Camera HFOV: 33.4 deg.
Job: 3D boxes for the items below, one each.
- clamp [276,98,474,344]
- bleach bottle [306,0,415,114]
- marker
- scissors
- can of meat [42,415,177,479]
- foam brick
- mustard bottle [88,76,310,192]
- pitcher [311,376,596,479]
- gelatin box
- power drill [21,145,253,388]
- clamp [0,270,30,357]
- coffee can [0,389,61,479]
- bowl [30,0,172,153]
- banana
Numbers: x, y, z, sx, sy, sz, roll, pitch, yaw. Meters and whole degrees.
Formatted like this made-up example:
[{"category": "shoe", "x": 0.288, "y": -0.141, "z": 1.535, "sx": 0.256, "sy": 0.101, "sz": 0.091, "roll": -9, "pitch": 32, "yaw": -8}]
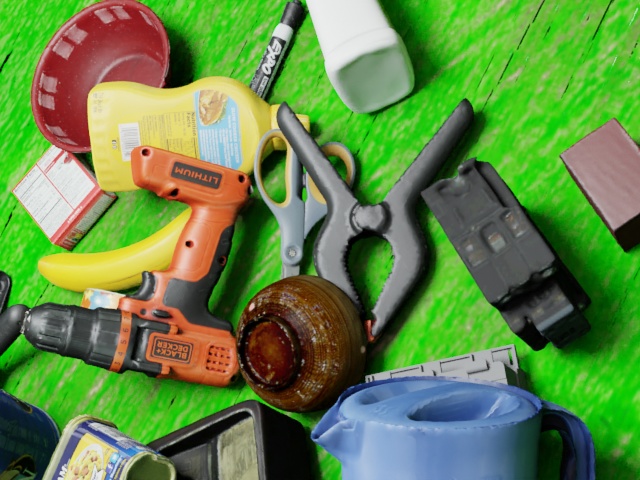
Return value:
[{"category": "clamp", "x": 0.033, "y": -0.022, "z": 0.877, "sx": 0.165, "sy": 0.036, "sz": 0.210, "roll": 7, "pitch": 83, "yaw": 12}, {"category": "bleach bottle", "x": 0.008, "y": -0.238, "z": 0.939, "sx": 0.068, "sy": 0.102, "sz": 0.251, "roll": -23, "pitch": 65, "yaw": 7}, {"category": "marker", "x": -0.044, "y": -0.169, "z": 0.990, "sx": 0.020, "sy": 0.020, "sz": 0.121, "roll": 20, "pitch": 82, "yaw": 30}, {"category": "scissors", "x": -0.006, "y": 0.001, "z": 0.911, "sx": 0.096, "sy": 0.016, "sz": 0.202, "roll": -11, "pitch": 86, "yaw": -5}, {"category": "can of meat", "x": -0.167, "y": 0.197, "z": 0.822, "sx": 0.084, "sy": 0.057, "sz": 0.102, "roll": 16, "pitch": 81, "yaw": 43}, {"category": "foam brick", "x": 0.223, "y": -0.042, "z": 0.796, "sx": 0.051, "sy": 0.053, "sz": 0.078, "roll": -35, "pitch": 61, "yaw": 12}, {"category": "mustard bottle", "x": -0.104, "y": -0.096, "z": 0.949, "sx": 0.191, "sy": 0.058, "sz": 0.096, "roll": -3, "pitch": 107, "yaw": 1}, {"category": "pitcher", "x": 0.089, "y": 0.216, "z": 0.703, "sx": 0.149, "sy": 0.144, "sz": 0.243, "roll": 3, "pitch": 98, "yaw": 33}, {"category": "gelatin box", "x": -0.250, "y": -0.045, "z": 1.043, "sx": 0.073, "sy": 0.030, "sz": 0.089, "roll": -48, "pitch": 59, "yaw": 6}, {"category": "power drill", "x": -0.140, "y": 0.020, "z": 0.890, "sx": 0.057, "sy": 0.184, "sz": 0.187, "roll": 173, "pitch": 110, "yaw": -69}, {"category": "clamp", "x": -0.330, "y": 0.109, "z": 1.016, "sx": 0.171, "sy": 0.039, "sz": 0.120, "roll": -54, "pitch": 27, "yaw": 7}, {"category": "coffee can", "x": -0.296, "y": 0.174, "z": 0.915, "sx": 0.103, "sy": 0.140, "sz": 0.103, "roll": -4, "pitch": 67, "yaw": 10}, {"category": "bowl", "x": -0.201, "y": -0.151, "z": 1.040, "sx": 0.162, "sy": 0.055, "sz": 0.162, "roll": -9, "pitch": 70, "yaw": 23}, {"category": "banana", "x": -0.178, "y": 0.015, "z": 0.986, "sx": 0.198, "sy": 0.037, "sz": 0.069, "roll": -21, "pitch": 43, "yaw": 16}]
